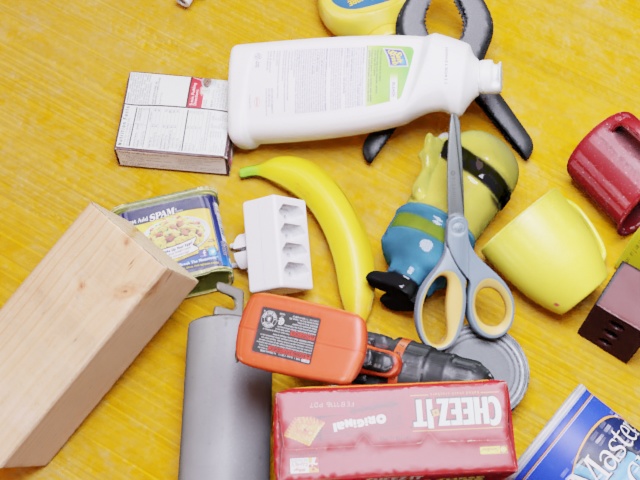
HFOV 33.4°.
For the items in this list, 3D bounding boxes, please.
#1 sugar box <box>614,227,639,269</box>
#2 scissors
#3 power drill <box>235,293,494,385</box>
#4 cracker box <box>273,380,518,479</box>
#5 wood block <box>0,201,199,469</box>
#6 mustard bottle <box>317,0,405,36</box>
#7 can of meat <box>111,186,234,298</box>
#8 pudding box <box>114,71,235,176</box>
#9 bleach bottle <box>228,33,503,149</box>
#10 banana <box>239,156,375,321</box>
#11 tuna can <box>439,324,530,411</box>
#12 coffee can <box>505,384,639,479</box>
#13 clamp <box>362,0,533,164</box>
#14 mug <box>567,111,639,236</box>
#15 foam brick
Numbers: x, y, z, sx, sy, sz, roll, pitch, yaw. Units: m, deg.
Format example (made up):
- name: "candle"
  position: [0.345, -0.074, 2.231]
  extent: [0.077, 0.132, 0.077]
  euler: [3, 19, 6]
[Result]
- name: "sugar box"
  position: [0.351, 0.047, 0.935]
  extent: [0.176, 0.093, 0.048]
  euler: [42, 72, 17]
- name: "scissors"
  position: [0.134, 0.000, 0.915]
  extent: [0.096, 0.016, 0.202]
  euler: [13, 93, -9]
- name: "power drill"
  position: [0.032, 0.093, 0.846]
  extent: [0.185, 0.187, 0.057]
  euler: [8, 79, 25]
- name: "cracker box"
  position: [0.049, 0.160, 0.815]
  extent: [0.164, 0.214, 0.072]
  euler: [-3, 71, -1]
- name: "wood block"
  position: [-0.210, 0.081, 0.887]
  extent: [0.090, 0.090, 0.206]
  euler: [39, 89, 16]
- name: "mustard bottle"
  position: [0.040, -0.257, 1.092]
  extent: [0.096, 0.058, 0.192]
  euler: [-18, 67, -13]
- name: "can of meat"
  position: [-0.133, 0.007, 0.972]
  extent: [0.102, 0.057, 0.084]
  euler: [-13, 68, -5]
- name: "pudding box"
  position: [-0.137, -0.114, 1.037]
  extent: [0.113, 0.039, 0.090]
  euler: [5, 67, 4]
- name: "bleach bottle"
  position: [0.042, -0.139, 0.993]
  extent: [0.251, 0.068, 0.102]
  euler: [0, 87, 15]
- name: "banana"
  position: [0.004, -0.014, 0.996]
  extent: [0.070, 0.037, 0.198]
  euler: [-43, 66, 13]
- name: "tuna can"
  position: [0.138, 0.119, 0.934]
  extent: [0.086, 0.034, 0.086]
  euler: [0, 66, 0]
- name: "coffee can"
  position: [0.234, 0.200, 0.860]
  extent: [0.140, 0.103, 0.102]
  euler: [39, 71, 16]
- name: "clamp"
  position: [0.131, -0.171, 1.034]
  extent: [0.164, 0.036, 0.210]
  euler: [5, 89, -2]
- name: "mug"
  position: [0.283, -0.070, 0.979]
  extent: [0.093, 0.117, 0.081]
  euler: [-34, 65, -10]
- name: "foam brick"
  position: [0.267, 0.064, 0.936]
  extent: [0.053, 0.078, 0.051]
  euler: [31, 70, 15]
